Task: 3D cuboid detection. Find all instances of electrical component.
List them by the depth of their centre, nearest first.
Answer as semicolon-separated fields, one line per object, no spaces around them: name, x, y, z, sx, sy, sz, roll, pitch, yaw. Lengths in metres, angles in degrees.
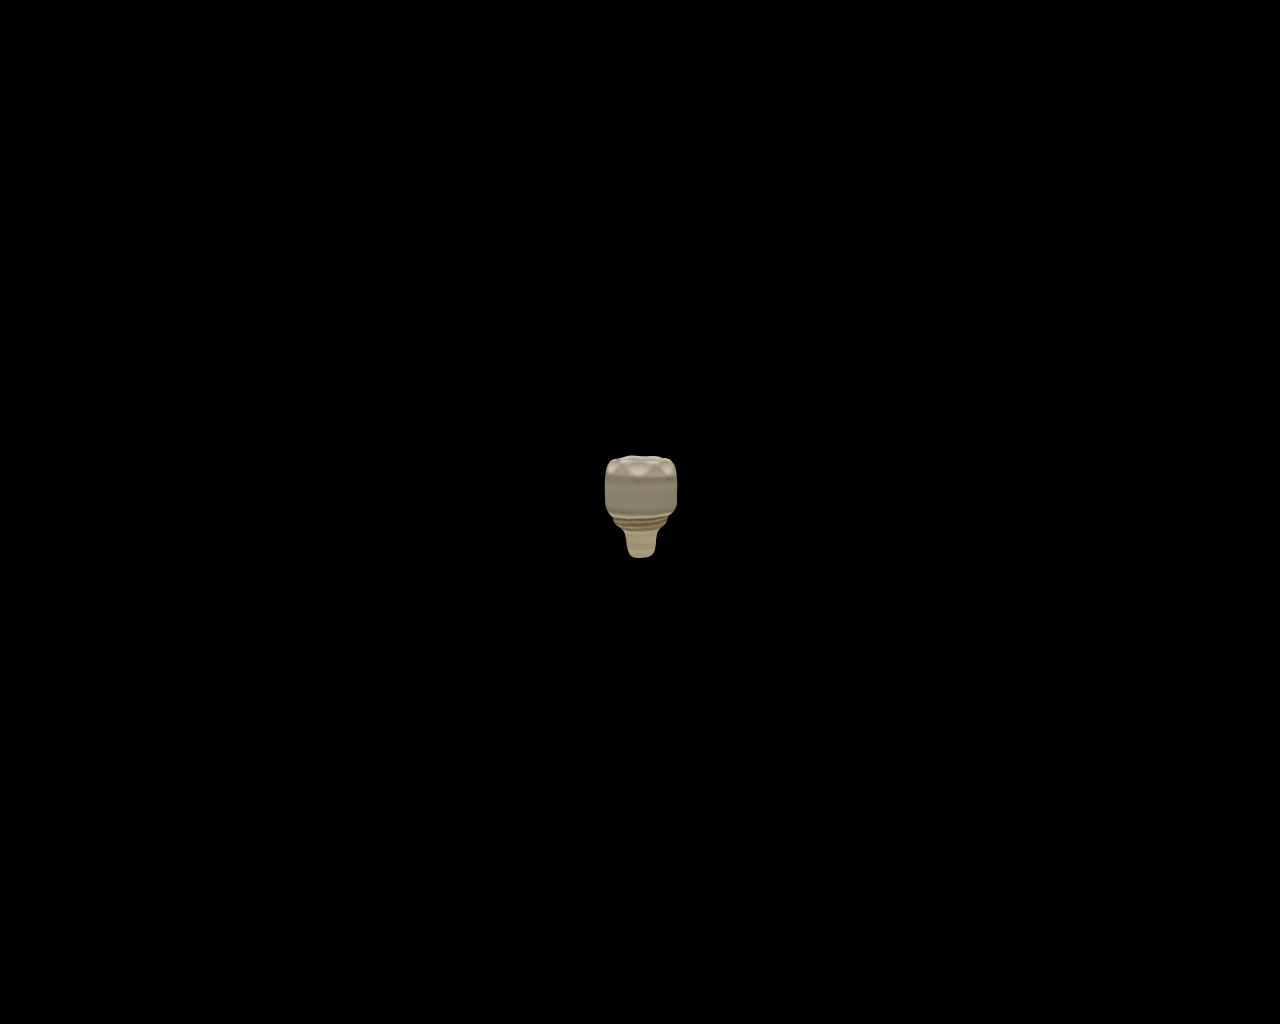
electrical component;0.001;-0.003;0.650;0.043;0.062;0.043;0;9;0
